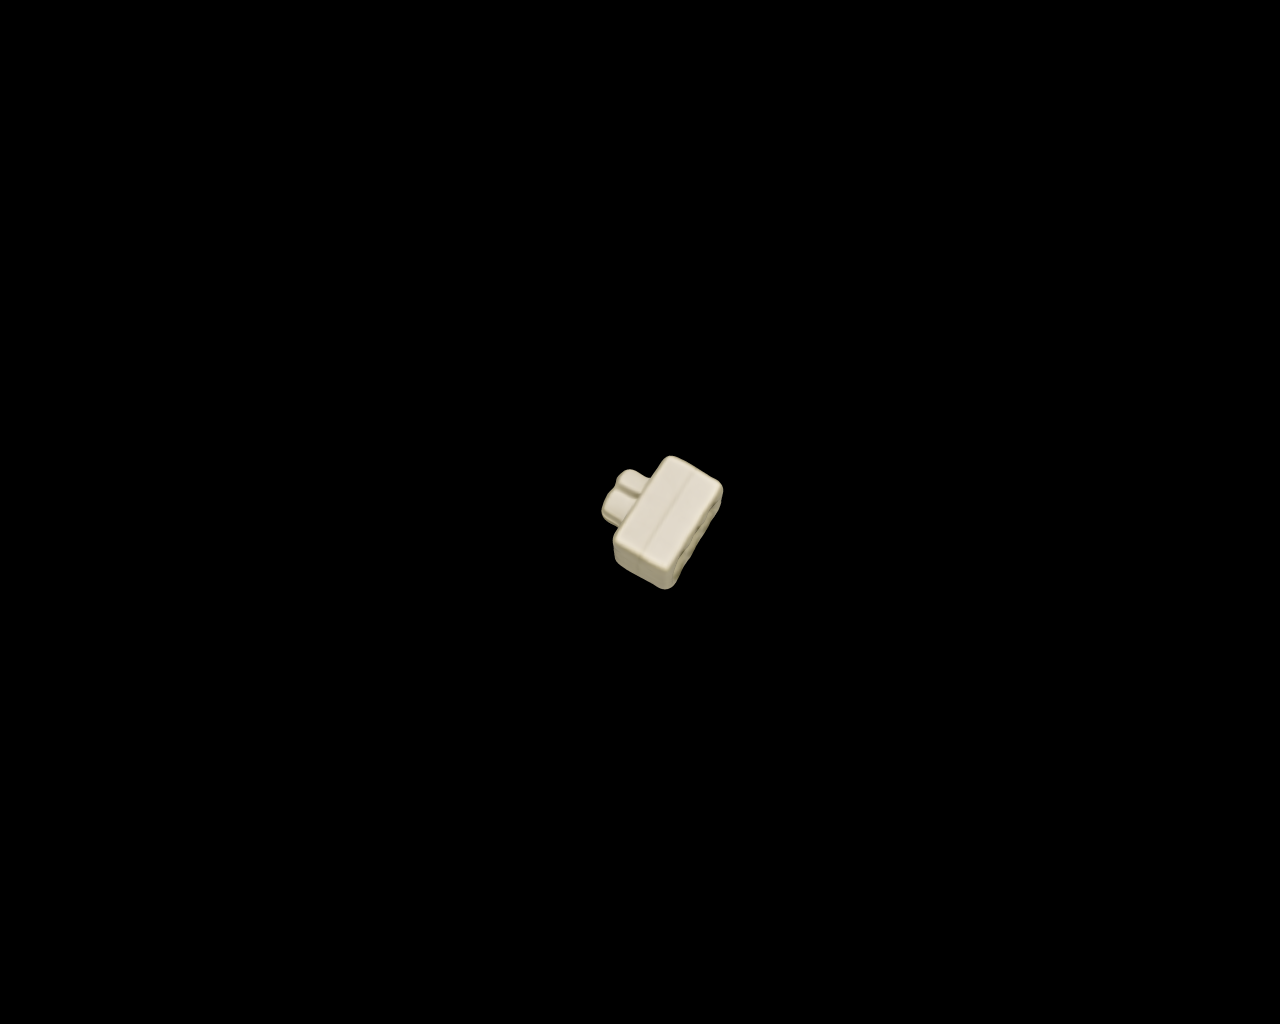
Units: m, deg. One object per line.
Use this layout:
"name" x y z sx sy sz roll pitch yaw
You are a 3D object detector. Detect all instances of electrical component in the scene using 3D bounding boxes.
"electrical component" 0.001 -0.003 0.650 0.077 0.066 0.047 30 -15 9
